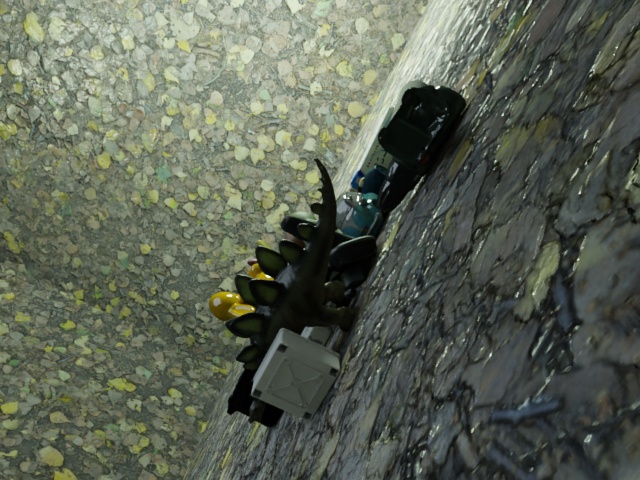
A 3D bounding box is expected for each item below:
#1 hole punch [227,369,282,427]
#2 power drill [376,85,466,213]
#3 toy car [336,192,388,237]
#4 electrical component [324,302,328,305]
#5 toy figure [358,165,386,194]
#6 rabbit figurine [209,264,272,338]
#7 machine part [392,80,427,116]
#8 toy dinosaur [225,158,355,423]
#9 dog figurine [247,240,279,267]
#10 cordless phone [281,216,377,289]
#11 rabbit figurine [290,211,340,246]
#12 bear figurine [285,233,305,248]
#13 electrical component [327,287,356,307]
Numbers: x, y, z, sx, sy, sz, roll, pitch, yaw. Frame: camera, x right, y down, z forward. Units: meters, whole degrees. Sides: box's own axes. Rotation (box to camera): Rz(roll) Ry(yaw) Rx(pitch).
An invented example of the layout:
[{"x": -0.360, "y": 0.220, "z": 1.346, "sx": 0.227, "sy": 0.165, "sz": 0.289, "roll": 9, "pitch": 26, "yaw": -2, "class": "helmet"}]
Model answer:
[{"x": -0.122, "y": 0.321, "z": 1.158, "sx": 0.142, "sy": 0.116, "sz": 0.092, "roll": -62, "pitch": -3, "yaw": 6, "class": "hole punch"}, {"x": 0.149, "y": -0.144, "z": 0.847, "sx": 0.232, "sy": 0.086, "sz": 0.207, "roll": -57, "pitch": -18, "yaw": 7, "class": "power drill"}, {"x": 0.078, "y": -0.057, "z": 1.122, "sx": 0.109, "sy": 0.103, "sz": 0.162, "roll": -60, "pitch": 8, "yaw": 25, "class": "toy car"}, {"x": -0.029, "y": 0.092, "z": 1.114, "sx": 0.134, "sy": 0.115, "sz": 0.058, "roll": -36, "pitch": -5, "yaw": -16, "class": "electrical component"}, {"x": 0.107, "y": -0.097, "z": 1.222, "sx": 0.154, "sy": 0.064, "sz": 0.058, "roll": -58, "pitch": -8, "yaw": 30, "class": "toy figure"}, {"x": -0.173, "y": 0.155, "z": 1.270, "sx": 0.162, "sy": 0.173, "sz": 0.121, "roll": -111, "pitch": 16, "yaw": -47, "class": "rabbit figurine"}, {"x": 0.199, "y": -0.276, "z": 1.167, "sx": 0.079, "sy": 0.079, "sz": 0.243, "roll": -58, "pitch": 7, "yaw": 42, "class": "machine part"}, {"x": -0.044, "y": 0.103, "z": 0.909, "sx": 0.471, "sy": 0.198, "sz": 0.105, "roll": -67, "pitch": 25, "yaw": 8, "class": "toy dinosaur"}, {"x": -0.108, "y": 0.075, "z": 1.654, "sx": 0.191, "sy": 0.219, "sz": 0.108, "roll": 133, "pitch": 160, "yaw": -75, "class": "dog figurine"}, {"x": 0.003, "y": 0.019, "z": 1.021, "sx": 0.146, "sy": 0.184, "sz": 0.089, "roll": 128, "pitch": 164, "yaw": -64, "class": "cordless phone"}, {"x": -0.003, "y": -0.004, "z": 1.256, "sx": 0.121, "sy": 0.170, "sz": 0.159, "roll": -63, "pitch": 4, "yaw": 6, "class": "rabbit figurine"}, {"x": -0.052, "y": 0.028, "z": 1.451, "sx": 0.120, "sy": 0.195, "sz": 0.132, "roll": -44, "pitch": 45, "yaw": -9, "class": "bear figurine"}, {"x": 0.034, "y": 0.123, "z": 1.016, "sx": 0.094, "sy": 0.021, "sz": 0.063, "roll": -41, "pitch": 15, "yaw": 50, "class": "electrical component"}]
